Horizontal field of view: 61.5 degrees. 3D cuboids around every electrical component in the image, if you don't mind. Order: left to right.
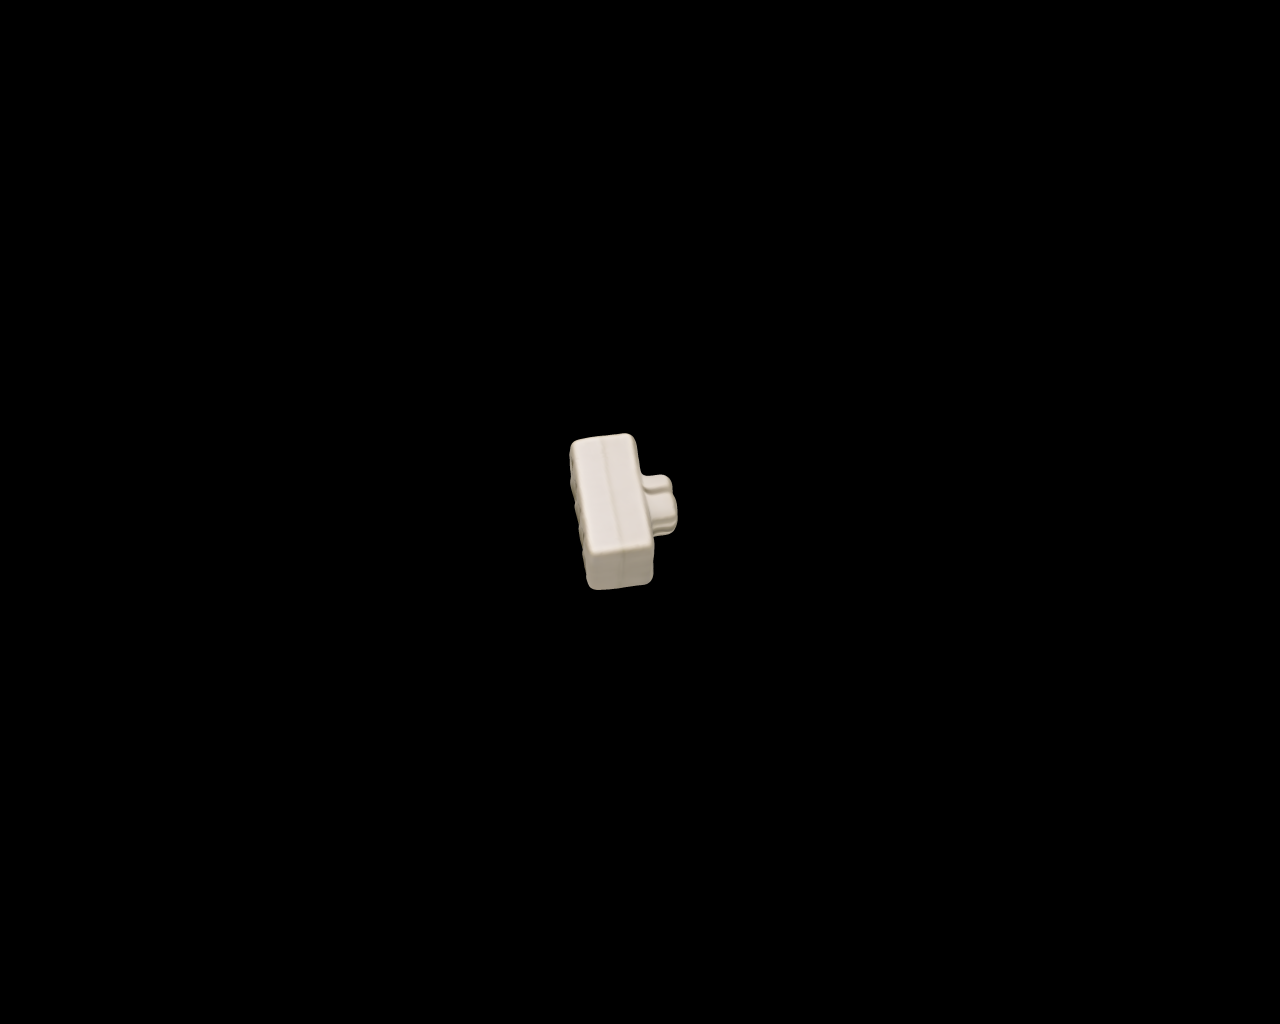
[{"bbox_3d":[0.001,-0.003,0.650,0.076,0.083,0.047,-7,-32,-5],"label":"electrical component"}]
